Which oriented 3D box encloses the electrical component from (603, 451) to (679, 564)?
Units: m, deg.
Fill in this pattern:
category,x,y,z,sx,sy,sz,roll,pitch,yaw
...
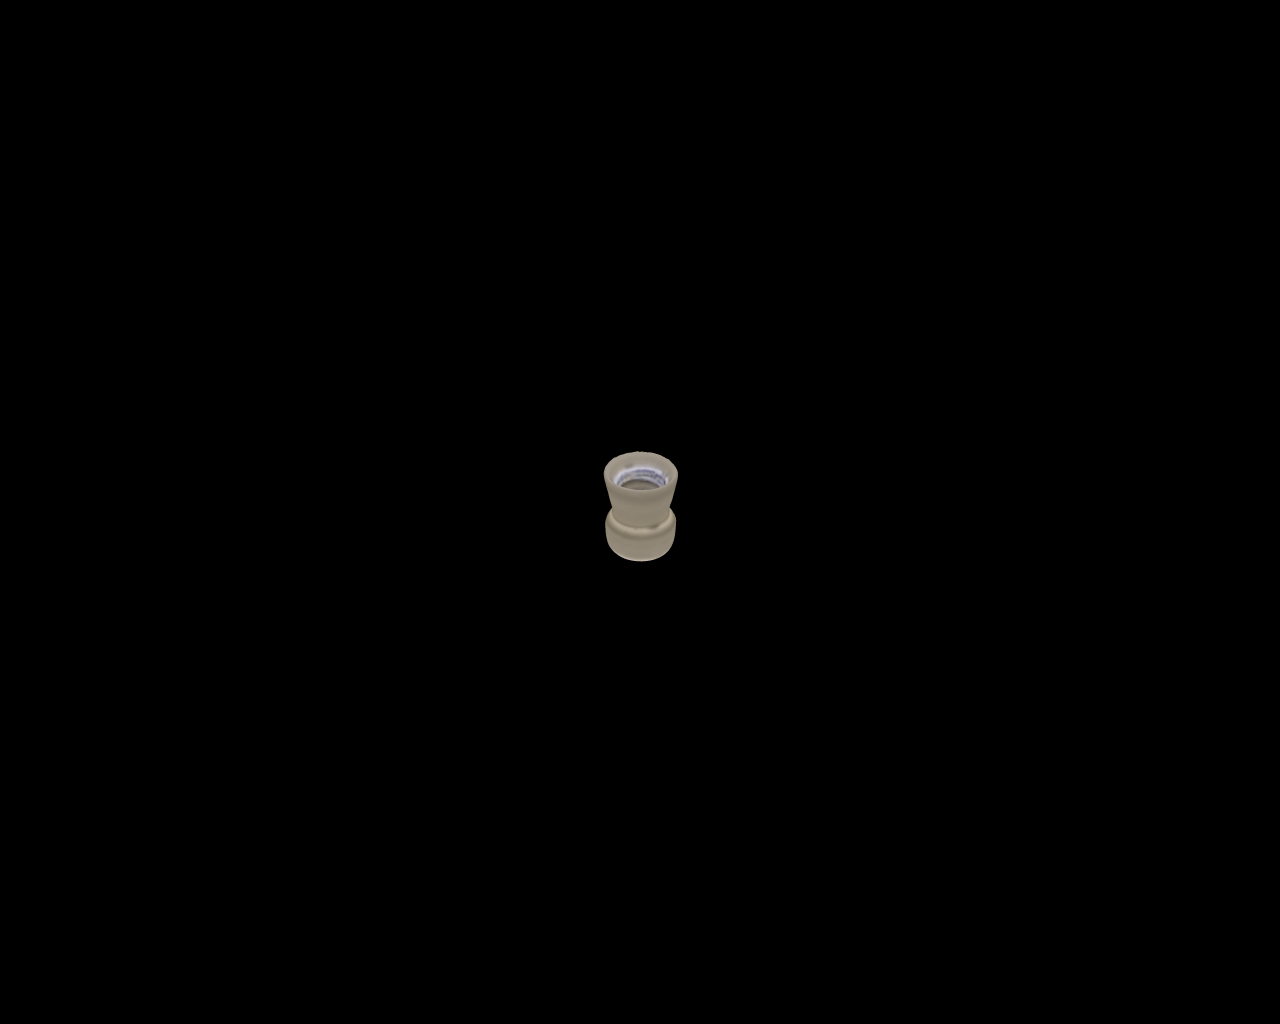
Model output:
category,x,y,z,sx,sy,sz,roll,pitch,yaw
electrical component,0.001,-0.003,0.650,0.045,0.055,0.045,0,36,0
